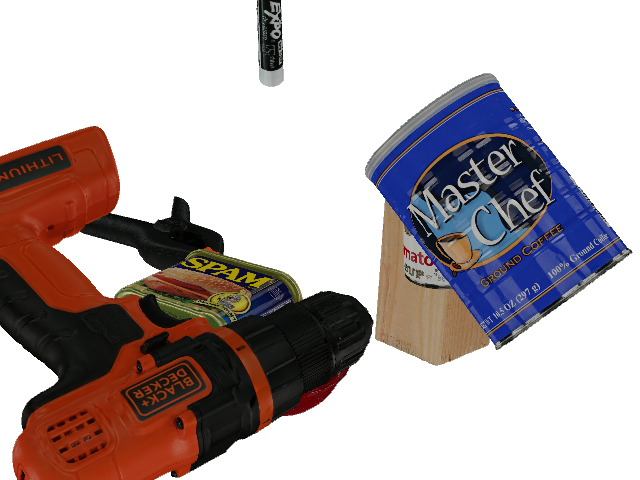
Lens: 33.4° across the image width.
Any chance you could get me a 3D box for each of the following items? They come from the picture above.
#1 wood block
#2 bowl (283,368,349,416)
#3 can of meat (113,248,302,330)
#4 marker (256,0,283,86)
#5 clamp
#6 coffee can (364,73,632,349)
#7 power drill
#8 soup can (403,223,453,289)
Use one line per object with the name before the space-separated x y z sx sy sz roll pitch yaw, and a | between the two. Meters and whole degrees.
wood block | 0.123 0.009 1.088 0.090 0.206 0.090 -14 25 -43
bowl | -0.046 0.160 1.265 0.162 0.055 0.162 3 25 -1
can of meat | -0.077 0.051 0.721 0.102 0.057 0.083 15 23 29
marker | -0.037 -0.165 0.772 0.020 0.020 0.121 0 -44 0
clamp | -0.138 -0.005 1.009 0.172 0.039 0.120 26 34 38
coffee can | 0.109 -0.018 0.667 0.102 0.140 0.103 -35 -10 -7
power drill | -0.091 0.026 0.521 0.184 0.057 0.188 -24 56 -31
soup can | 0.101 -0.019 0.879 0.068 0.102 0.068 -2 22 1
